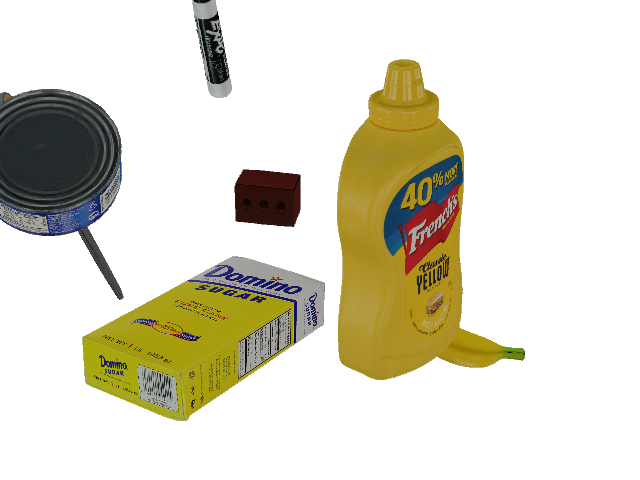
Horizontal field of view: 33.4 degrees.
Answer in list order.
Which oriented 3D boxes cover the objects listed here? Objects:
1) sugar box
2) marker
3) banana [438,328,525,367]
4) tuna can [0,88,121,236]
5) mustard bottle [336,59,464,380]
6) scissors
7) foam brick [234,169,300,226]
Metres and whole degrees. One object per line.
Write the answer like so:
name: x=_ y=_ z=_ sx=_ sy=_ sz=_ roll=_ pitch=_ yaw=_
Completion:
sugar box: x=-0.082 y=0.066 z=0.795 sx=0.093 sy=0.048 sz=0.175 roll=16 pitch=30 yaw=29
marker: x=-0.083 y=-0.157 z=0.798 sx=0.020 sy=0.020 sz=0.121 roll=0 pitch=-39 yaw=5
banana: x=0.117 y=0.089 z=1.104 sx=0.069 sy=0.037 sz=0.198 roll=5 pitch=17 yaw=-39
tuna can: x=-0.162 y=-0.046 z=0.637 sx=0.086 sy=0.086 sz=0.034 roll=0 pitch=-28 yaw=-9
mustard bottle: x=0.050 y=-0.016 z=0.652 sx=0.058 sy=0.192 sz=0.096 roll=22 pitch=36 yaw=38
scissors: x=-0.224 y=-0.047 z=0.944 sx=0.016 sy=0.201 sz=0.096 roll=-26 pitch=24 yaw=10
foam brick: x=-0.066 y=-0.054 z=1.348 sx=0.078 sy=0.053 sz=0.051 roll=5 pitch=28 yaw=8
